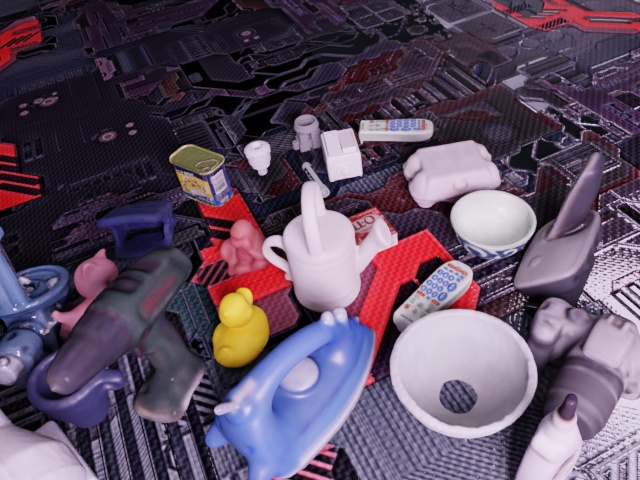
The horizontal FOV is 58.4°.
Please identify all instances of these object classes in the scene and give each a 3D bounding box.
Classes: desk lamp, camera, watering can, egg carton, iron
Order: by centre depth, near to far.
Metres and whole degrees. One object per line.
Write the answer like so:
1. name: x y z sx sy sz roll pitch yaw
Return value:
1. desk lamp: -0.321 0.242 0.595 0.202 0.214 0.118 31 58 34
2. camera: 0.299 0.148 0.664 0.142 0.101 0.137 26 55 31
3. iron: -0.022 0.155 0.682 0.118 0.142 0.259 29 56 32
4. watering can: 0.007 0.001 0.793 0.173 0.194 0.100 -18 45 -8
5. egg carton: 0.218 -0.109 0.956 0.150 0.069 0.107 -10 45 -1

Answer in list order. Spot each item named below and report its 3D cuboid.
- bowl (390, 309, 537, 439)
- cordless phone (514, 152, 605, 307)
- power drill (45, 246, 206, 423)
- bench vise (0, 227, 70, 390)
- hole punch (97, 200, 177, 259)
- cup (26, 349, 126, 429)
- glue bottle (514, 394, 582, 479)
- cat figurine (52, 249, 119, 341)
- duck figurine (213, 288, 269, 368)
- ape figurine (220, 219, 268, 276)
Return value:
1. bowl: 0.168 0.168 0.685 0.167 0.075 0.167 -5 45 5
2. cordless phone: 0.327 -0.015 0.762 0.094 0.185 0.148 17 51 25
3. power drill: -0.213 0.129 0.693 0.075 0.209 0.230 7 47 16
4. bench vise: -0.398 0.079 0.765 0.122 0.220 0.206 -25 47 -15
5. hole punch: -0.303 -0.033 0.953 0.108 0.091 0.101 -6 45 3
6. cup: -0.291 0.193 0.723 0.117 0.095 0.091 -4 45 6
7. glue bottle: 0.233 0.202 0.570 0.078 0.173 0.037 -36 50 -24
8. cat figurine: -0.332 0.079 0.827 0.067 0.118 0.128 18 51 25
9. duck figurine: -0.114 0.113 0.779 0.077 0.086 0.104 6 47 16
10. ape figurine: -0.116 0.006 0.882 0.077 0.092 0.076 25 54 30
